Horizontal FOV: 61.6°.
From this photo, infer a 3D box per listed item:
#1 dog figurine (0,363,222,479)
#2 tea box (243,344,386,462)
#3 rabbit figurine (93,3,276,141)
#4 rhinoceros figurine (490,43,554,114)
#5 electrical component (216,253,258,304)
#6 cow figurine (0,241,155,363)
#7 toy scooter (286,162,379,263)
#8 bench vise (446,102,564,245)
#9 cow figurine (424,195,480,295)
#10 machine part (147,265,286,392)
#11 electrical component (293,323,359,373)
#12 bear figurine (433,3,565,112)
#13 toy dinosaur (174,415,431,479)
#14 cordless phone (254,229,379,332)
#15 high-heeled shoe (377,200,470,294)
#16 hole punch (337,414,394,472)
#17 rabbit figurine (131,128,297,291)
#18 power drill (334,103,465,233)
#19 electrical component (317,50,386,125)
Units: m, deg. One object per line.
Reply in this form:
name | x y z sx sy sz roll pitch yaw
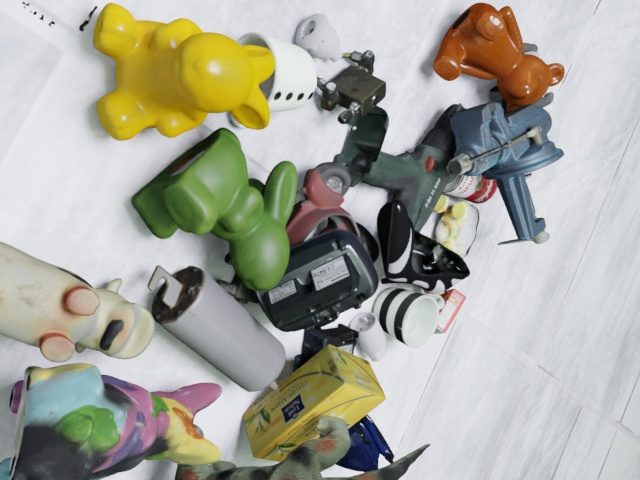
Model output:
dog figurine | -0.189 0.184 0.537 0.219 0.191 0.108 9 64 -34
tea box | -0.009 0.225 0.722 0.169 0.068 0.098 -44 133 17
rabbit figurine | -0.116 -0.145 0.502 0.162 0.173 0.121 4 96 -37
rhinoceros figurine | 0.348 -0.247 0.951 0.112 0.073 0.190 1 104 -30
electrical component | -0.088 0.050 0.684 0.094 0.021 0.063 23 87 -44
cow figurine | -0.247 0.061 0.497 0.195 0.127 0.085 29 82 -28
toy scooter | -0.001 -0.002 0.709 0.135 0.075 0.183 -37 127 -18
bench vise | 0.291 -0.096 0.812 0.223 0.129 0.240 -33 107 -42
cow figurine | 0.222 0.014 0.916 0.098 0.068 0.167 12 95 -48
machine part | -0.116 0.109 0.640 0.079 0.079 0.243 -52 129 -17
electrical component | 0.000 0.167 0.776 0.119 0.048 0.074 -6 106 -40
bear figurine | 0.279 -0.262 0.821 0.195 0.120 0.132 39 40 -17
toy dinosaur | -0.069 0.300 0.596 0.405 0.192 0.131 -10 117 6
cordless phone | 0.013 0.072 0.693 0.147 0.089 0.184 -26 151 11
high-heeled shoe | 0.156 0.013 0.756 0.248 0.145 0.086 81 1 -62
hole punch | 0.036 0.291 0.805 0.092 0.116 0.142 -36 124 -19
rabbit figurine | -0.095 -0.026 0.597 0.170 0.121 0.159 54 45 -24
power drill | 0.122 -0.125 0.786 0.207 0.086 0.232 17 93 -50
electrical component | 0.040 -0.201 0.695 0.102 0.078 0.045 -39 148 -20
